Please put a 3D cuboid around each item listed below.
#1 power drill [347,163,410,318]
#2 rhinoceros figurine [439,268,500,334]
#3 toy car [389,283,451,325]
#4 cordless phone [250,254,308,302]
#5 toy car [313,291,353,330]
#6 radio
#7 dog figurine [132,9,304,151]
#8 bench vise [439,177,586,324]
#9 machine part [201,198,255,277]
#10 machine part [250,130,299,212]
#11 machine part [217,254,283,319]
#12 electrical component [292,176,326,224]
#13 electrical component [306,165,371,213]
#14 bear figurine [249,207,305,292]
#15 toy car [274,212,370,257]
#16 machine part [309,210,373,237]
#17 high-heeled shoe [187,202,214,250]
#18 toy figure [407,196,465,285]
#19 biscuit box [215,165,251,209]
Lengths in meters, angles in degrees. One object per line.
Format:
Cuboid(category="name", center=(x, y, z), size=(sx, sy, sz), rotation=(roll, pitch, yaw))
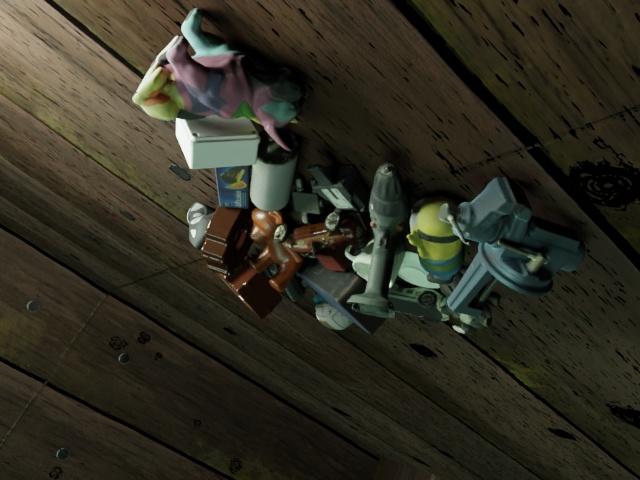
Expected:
Cuboid(category="power drill", center=(0.097, 0.013, 0.861), size=(0.086, 0.207, 0.231), rotation=(3, 161, 11))
Cuboid(category="rhinoceros figurine", center=(0.282, 0.124, 1.042), size=(0.112, 0.073, 0.190), rotation=(7, 147, 35))
Cuboid(category="toy car", center=(0.189, 0.131, 1.170), size=(0.202, 0.056, 0.073), rotation=(9, 143, 33))
Cuboid(category="cordless phone", center=(-0.112, 0.058, 1.316), size=(0.184, 0.089, 0.146), rotation=(27, 158, 31))
Cuboid(category="toy car", center=(0.041, 0.169, 1.338), size=(0.162, 0.103, 0.109), rotation=(-9, 136, 49))
Cuboid(category="radio", center=(0.043, 0.106, 1.159), size=(0.131, 0.073, 0.230), rotation=(47, 170, -28))
Cuboid(category="dog figurine", center=(-0.132, -0.203, 0.778), size=(0.219, 0.108, 0.191), rotation=(35, 130, -25))
Cuboid(category="bench vise", center=(0.252, 0.034, 0.789), size=(0.223, 0.129, 0.240), rotation=(10, 129, -19))
Cuboid(category="machine part", center=(-0.186, -0.012, 1.146), size=(0.056, 0.179, 0.179), rotation=(19, 154, 11))
Cuboid(category="machine part", center=(-0.081, -0.119, 0.939), size=(0.079, 0.079, 0.243), rotation=(26, 154, 3))
Cuboid(category="machine part", center=(-0.198, 0.095, 1.384), size=(0.201, 0.087, 0.201), rotation=(34, 161, 45))
Cuboid(category="electrical component", center=(-0.019, -0.072, 0.991), size=(0.063, 0.021, 0.093), rotation=(11, 122, 33))
Cuboid(category="electrical component", center=(0.028, -0.097, 0.905), size=(0.075, 0.048, 0.119), rotation=(-3, 141, 47))
Cuboid(category="bear figurine", center=(-0.105, 0.002, 1.135), size=(0.120, 0.132, 0.195), rotation=(38, 169, 33))
Cuboid(category="toy car", center=(-0.002, -0.003, 1.001), size=(0.202, 0.053, 0.089), rotation=(-11, 152, 42))
Cuboid(category="machine part", center=(0.039, -0.036, 1.024), size=(0.139, 0.039, 0.084), rotation=(10, 155, 30))
Cuboid(category="high-heeled shoe", center=(-0.283, -0.019, 1.251), size=(0.086, 0.145, 0.249), rotation=(38, 151, -18))
Cuboid(category="toy figure", center=(0.200, 0.001, 0.884), size=(0.089, 0.082, 0.179), rotation=(-6, 135, 20))
Cuboid(category="biscuit box", center=(-0.160, -0.122, 0.998), size=(0.063, 0.059, 0.202), rotation=(3, 161, -6))
